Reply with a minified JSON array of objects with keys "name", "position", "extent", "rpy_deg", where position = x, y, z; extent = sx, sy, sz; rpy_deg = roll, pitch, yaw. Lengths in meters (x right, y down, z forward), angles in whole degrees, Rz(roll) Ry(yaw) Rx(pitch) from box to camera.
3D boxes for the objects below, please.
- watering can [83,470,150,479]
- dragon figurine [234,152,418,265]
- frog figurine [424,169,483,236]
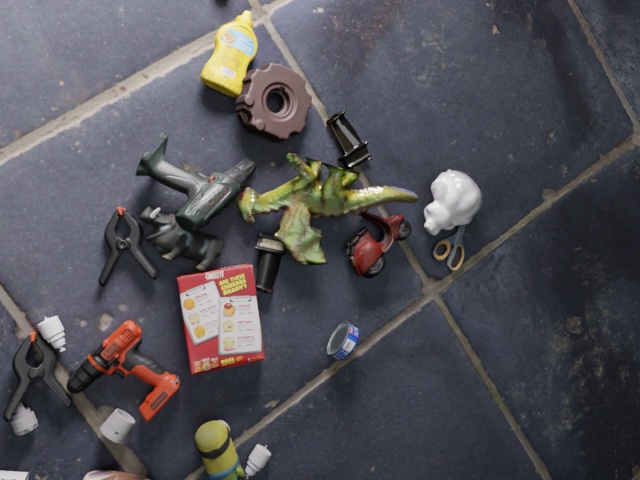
[{"name":"watering can","position":[-0.391,0.604,1.065],"extent":[0.347,0.225,0.104],"rpy_deg":[15,-5,-14]},{"name":"dragon figurine","position":[0.004,-0.059,1.181],"extent":[0.410,0.242,0.122],"rpy_deg":[18,3,-4]},{"name":"frog figurine","position":[0.317,-0.088,1.265],"extent":[0.161,0.135,0.123],"rpy_deg":[-44,25,-21]}]
